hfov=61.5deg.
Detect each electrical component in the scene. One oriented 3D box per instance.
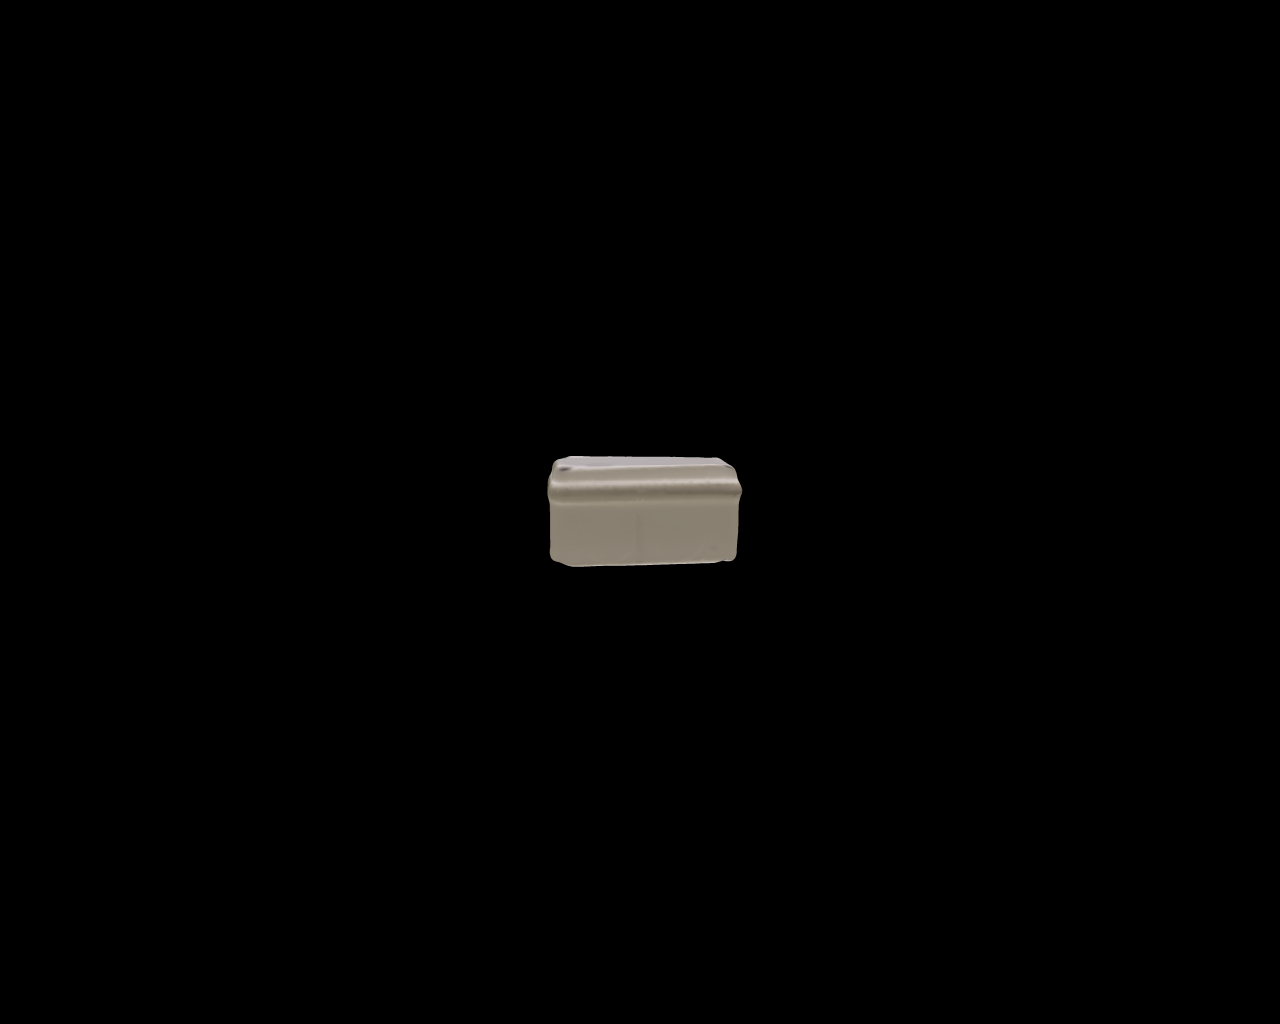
[{"bbox_3d":[0.001,-0.003,0.650,0.113,0.057,0.078,-1,8,-5],"label":"electrical component"}]
